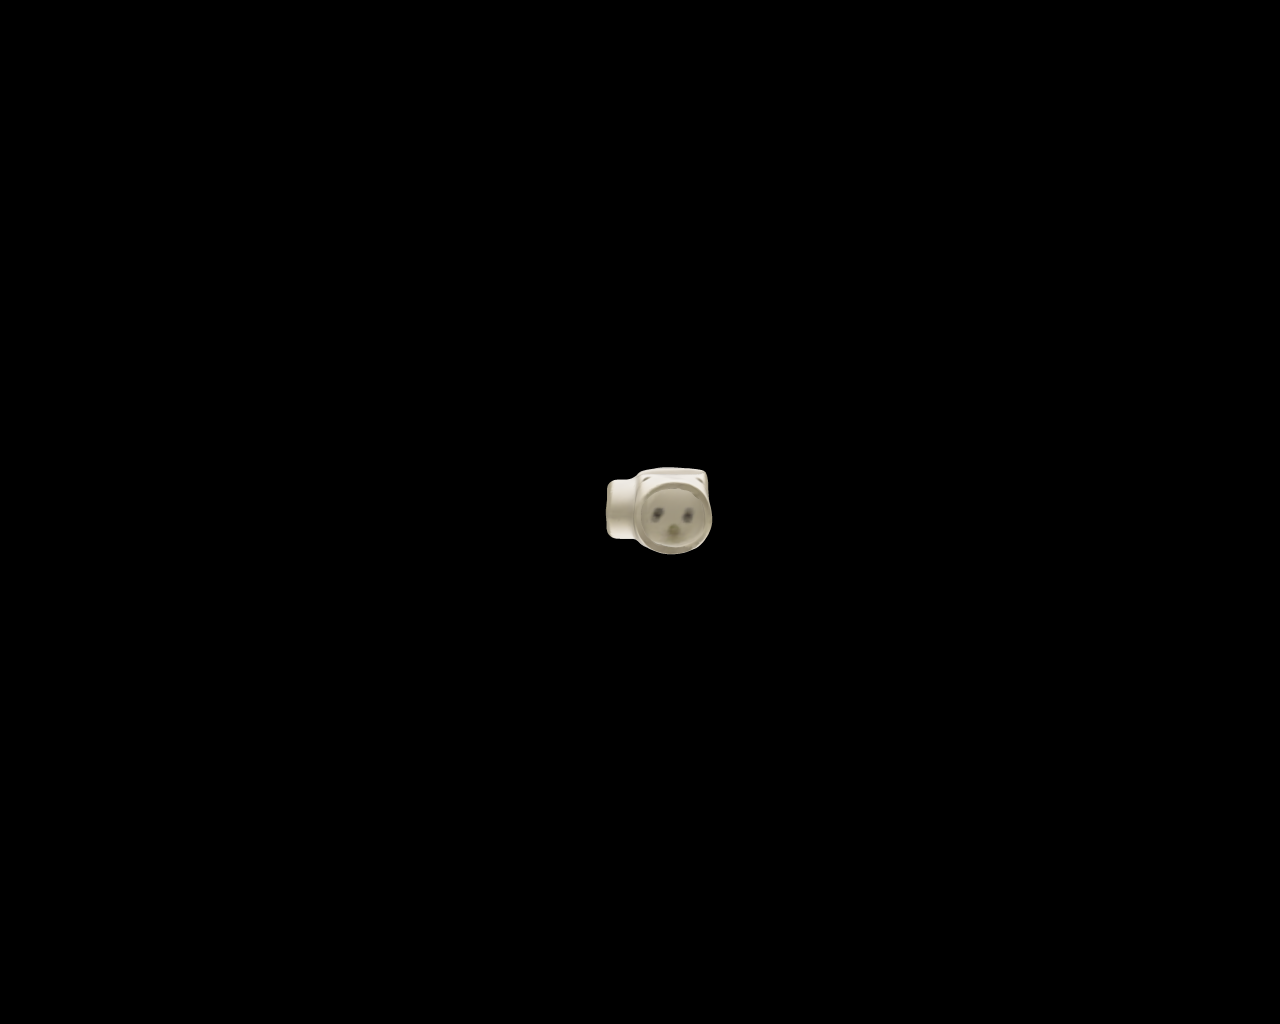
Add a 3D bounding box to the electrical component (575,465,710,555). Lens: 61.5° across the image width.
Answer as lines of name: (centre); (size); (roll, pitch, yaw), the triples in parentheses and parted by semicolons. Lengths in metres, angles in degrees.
electrical component: (0.001, -0.003, 0.650); (0.079, 0.043, 0.077); (0, 9, 0)
